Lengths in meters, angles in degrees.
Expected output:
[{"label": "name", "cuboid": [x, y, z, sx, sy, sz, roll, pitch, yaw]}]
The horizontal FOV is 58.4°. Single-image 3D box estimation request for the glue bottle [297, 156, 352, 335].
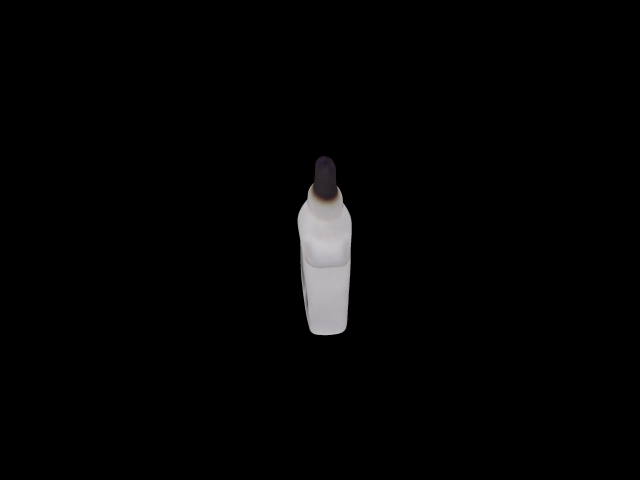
[{"label": "glue bottle", "cuboid": [0.004, 0.001, 0.400, 0.037, 0.173, 0.078, -5, 59, -3]}]
